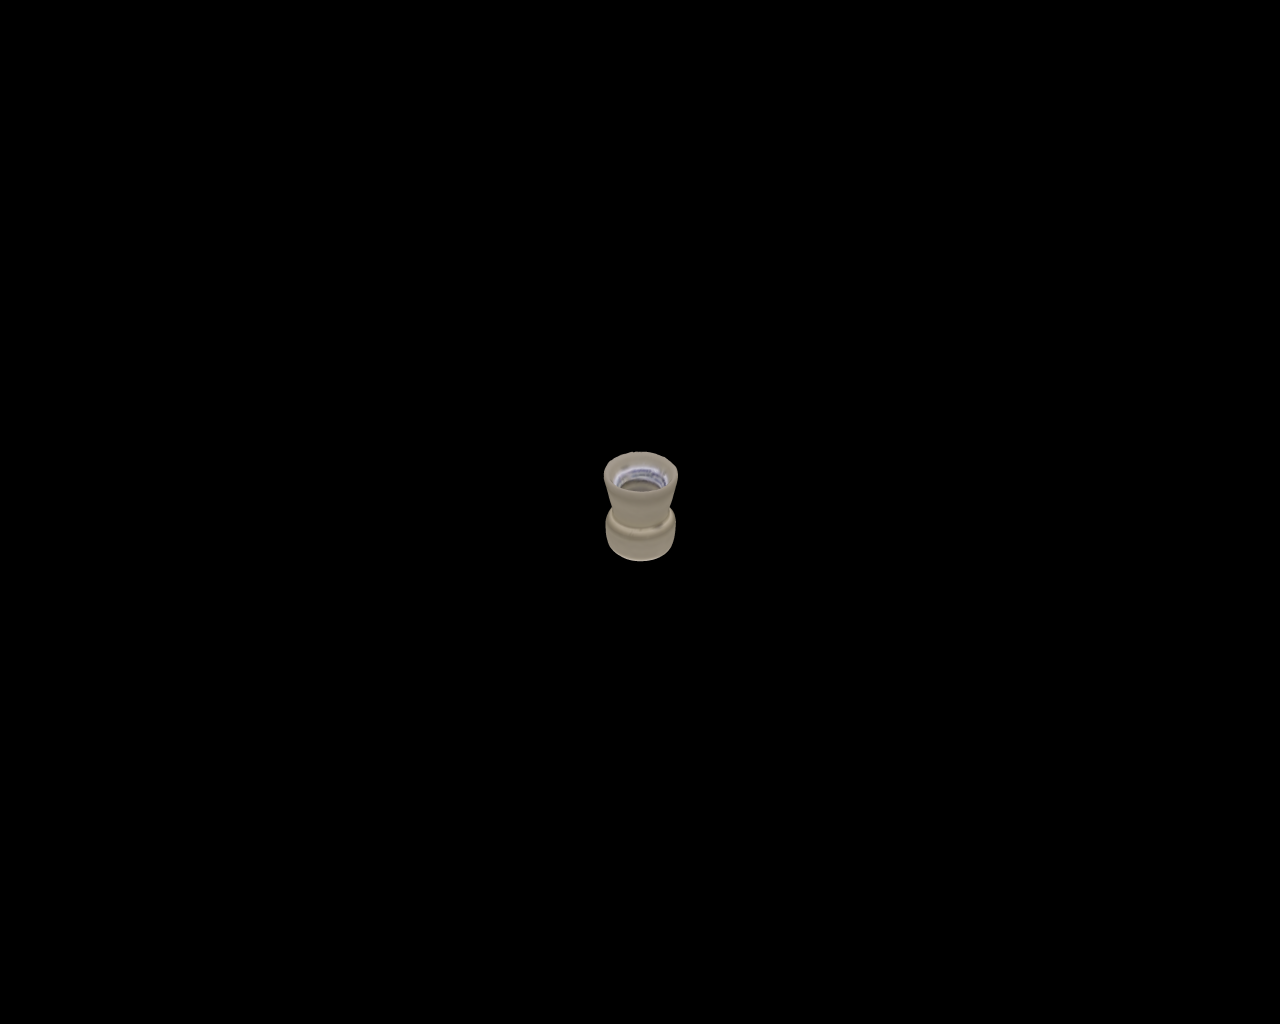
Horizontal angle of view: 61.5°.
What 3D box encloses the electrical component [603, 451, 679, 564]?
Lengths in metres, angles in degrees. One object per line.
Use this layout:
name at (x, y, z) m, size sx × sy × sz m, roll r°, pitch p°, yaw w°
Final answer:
electrical component at (0.001, -0.003, 0.650) m, size 0.045 × 0.055 × 0.045 m, roll 0°, pitch 38°, yaw 0°
